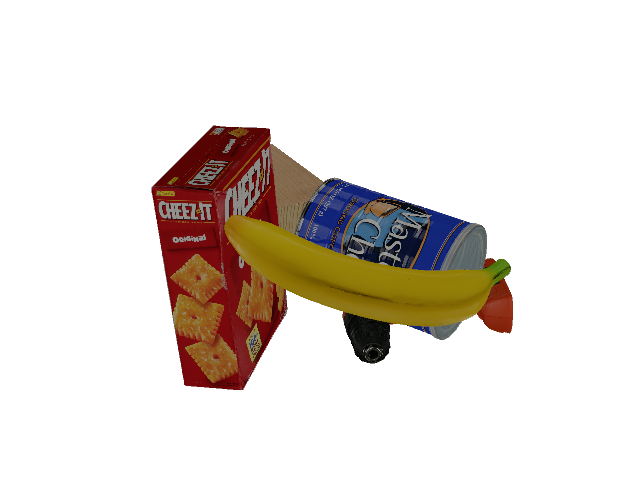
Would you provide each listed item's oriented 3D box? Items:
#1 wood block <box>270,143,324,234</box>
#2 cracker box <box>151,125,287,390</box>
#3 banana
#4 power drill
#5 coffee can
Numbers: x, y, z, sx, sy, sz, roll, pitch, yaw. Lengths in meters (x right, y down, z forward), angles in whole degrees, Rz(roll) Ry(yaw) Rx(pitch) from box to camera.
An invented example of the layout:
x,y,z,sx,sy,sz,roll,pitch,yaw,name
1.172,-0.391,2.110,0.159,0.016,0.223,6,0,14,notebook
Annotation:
x,y,z,sx,sy,sz,roll,pitch,yaw,name
-0.058,-0.042,1.320,0.090,0.090,0.206,-10,26,-24,wood block
-0.091,0.014,1.055,0.072,0.214,0.164,3,27,15,cracker box
0.026,0.023,0.708,0.198,0.037,0.069,11,25,5,banana
0.117,0.075,1.203,0.187,0.057,0.184,-3,28,-2,power drill
0.059,0.014,0.924,0.140,0.103,0.102,20,8,24,coffee can
